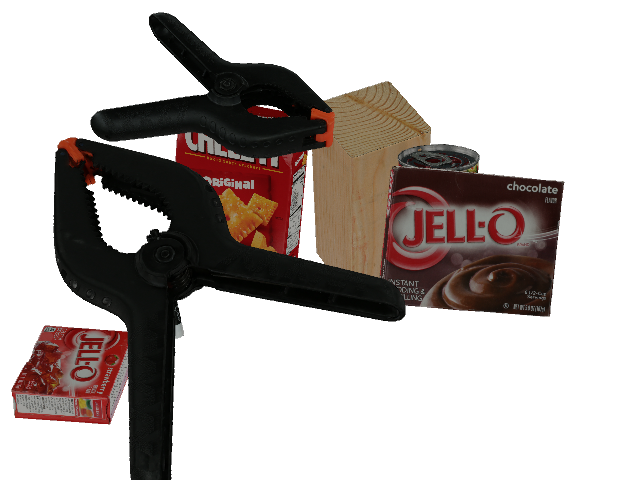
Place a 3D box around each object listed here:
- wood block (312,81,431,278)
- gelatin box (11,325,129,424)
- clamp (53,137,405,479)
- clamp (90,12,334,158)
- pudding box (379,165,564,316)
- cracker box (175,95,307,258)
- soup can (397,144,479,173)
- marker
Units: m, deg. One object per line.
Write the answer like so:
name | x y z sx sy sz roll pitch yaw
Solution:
wood block | 0.051 -0.046 1.094 0.090 0.206 0.091 -20 48 -17
gelatin box | -0.188 0.101 0.821 0.073 0.030 0.089 4 30 3
clamp | -0.068 0.014 0.569 0.164 0.210 0.036 -30 -27 -14
clamp | -0.071 -0.111 0.779 0.171 0.120 0.039 10 -27 1
pudding box | 0.098 -0.001 0.704 0.113 0.090 0.039 4 8 -1
cracker box | -0.108 -0.069 1.414 0.164 0.214 0.072 12 26 13
soup can | 0.099 -0.023 0.903 0.068 0.102 0.068 -2 22 1
marker | -0.164 0.046 1.129 0.020 0.121 0.020 -8 18 2
